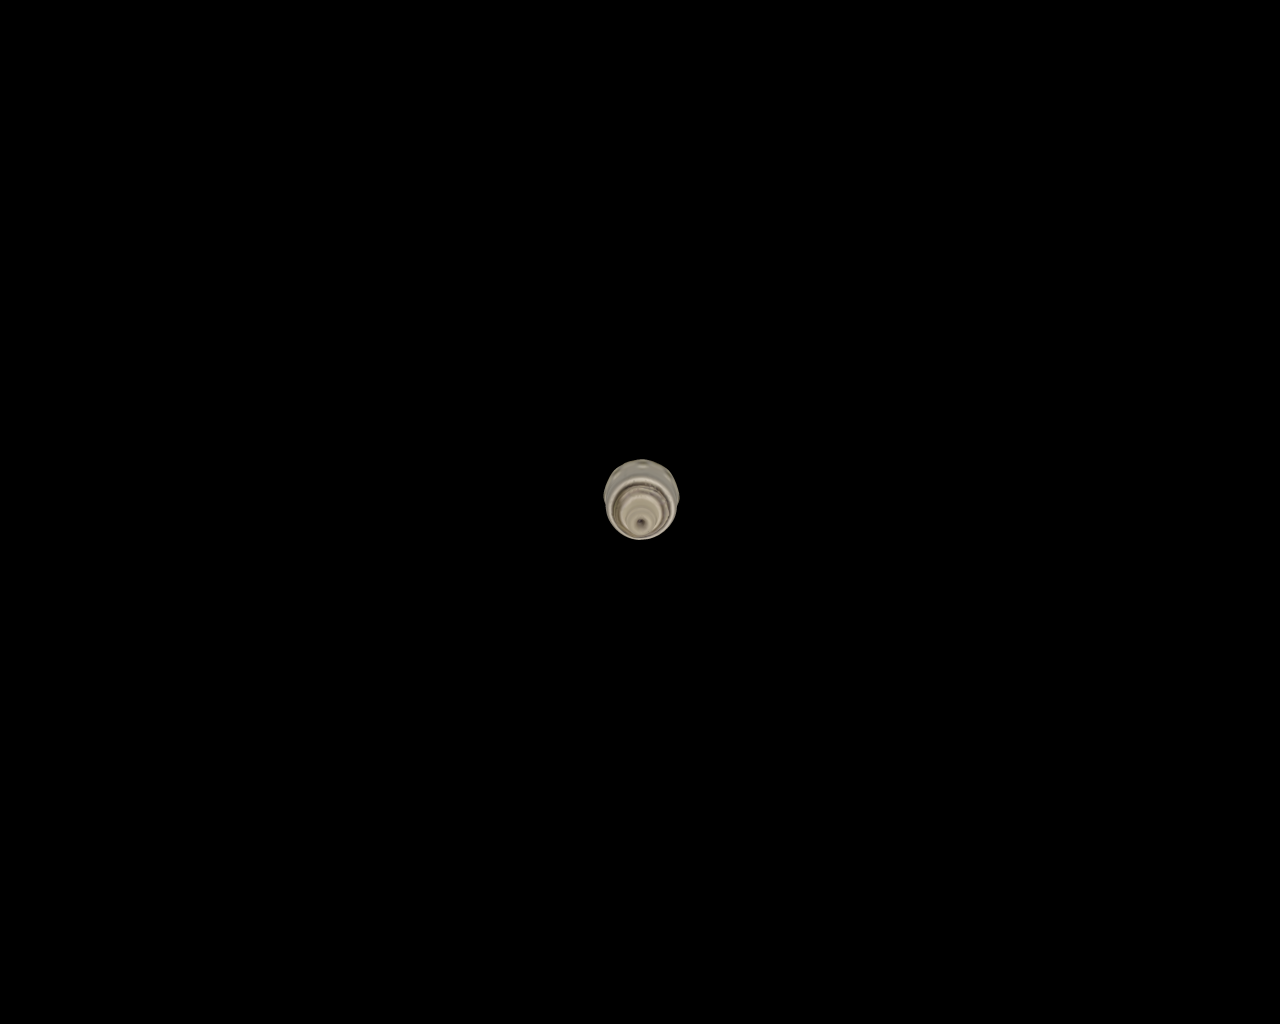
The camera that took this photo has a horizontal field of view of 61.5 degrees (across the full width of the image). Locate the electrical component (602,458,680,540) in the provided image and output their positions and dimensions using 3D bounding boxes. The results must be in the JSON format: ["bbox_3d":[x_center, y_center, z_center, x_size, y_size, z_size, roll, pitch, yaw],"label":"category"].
[{"bbox_3d":[0.001,-0.003,0.650,0.048,0.048,0.062,0,20,0],"label":"electrical component"}]
